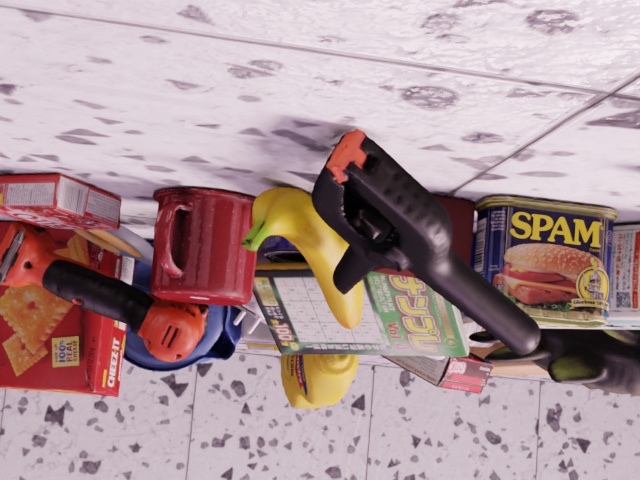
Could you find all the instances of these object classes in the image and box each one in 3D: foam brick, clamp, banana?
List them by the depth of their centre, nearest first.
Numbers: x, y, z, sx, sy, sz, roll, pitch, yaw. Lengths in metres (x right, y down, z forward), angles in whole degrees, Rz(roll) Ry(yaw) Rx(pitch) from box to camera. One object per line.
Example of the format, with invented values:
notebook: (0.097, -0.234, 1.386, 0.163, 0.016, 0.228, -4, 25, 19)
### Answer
clamp: (0.059, 0.005, 0.688, 0.165, 0.036, 0.210, 19, 157, 26)
foam brick: (0.076, -0.002, 0.799, 0.051, 0.053, 0.078, 9, 170, -17)
banana: (-0.008, 0.008, 0.818, 0.037, 0.069, 0.197, 14, 165, 31)

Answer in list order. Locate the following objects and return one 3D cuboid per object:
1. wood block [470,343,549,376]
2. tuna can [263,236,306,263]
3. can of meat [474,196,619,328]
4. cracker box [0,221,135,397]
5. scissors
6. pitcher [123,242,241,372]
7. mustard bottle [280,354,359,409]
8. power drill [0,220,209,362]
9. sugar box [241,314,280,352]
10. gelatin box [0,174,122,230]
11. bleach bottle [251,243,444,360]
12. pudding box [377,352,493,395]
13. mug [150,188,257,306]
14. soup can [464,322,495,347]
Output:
wood block: (0.249, 0.114, 1.283, 0.090, 0.091, 0.206, 9, 170, -19)
tuna can: (-0.006, 0.001, 0.913, 0.086, 0.034, 0.086, 4, 170, 1)
can of meat: (0.162, 0.018, 0.777, 0.102, 0.084, 0.057, 7, 171, -9)
cracker box: (-0.299, 0.066, 1.055, 0.214, 0.164, 0.072, 3, 168, 11)
scissors: (-0.155, 0.022, 1.006, 0.096, 0.016, 0.201, 9, 159, 47)
pitcher: (-0.158, 0.073, 1.190, 0.145, 0.149, 0.243, -11, 173, 3)
mustard bottle: (0.001, 0.128, 1.130, 0.058, 0.096, 0.192, 7, 168, -11)
power drill: (-0.186, 0.042, 0.942, 0.187, 0.057, 0.184, 24, -179, -5)
sugar box: (-0.060, 0.073, 1.188, 0.048, 0.093, 0.176, 5, 171, -3)
gelatin box: (-0.213, -0.028, 0.854, 0.073, 0.030, 0.089, 1, 170, 23)
bleach bottle: (0.004, 0.039, 0.992, 0.251, 0.068, 0.102, 15, -158, 8)
pudding box: (0.101, 0.110, 1.049, 0.114, 0.039, 0.089, 24, -178, 37)
mug: (-0.095, 0.006, 0.841, 0.093, 0.081, 0.117, 1, 170, 21)
soup can: (0.157, 0.089, 1.250, 0.102, 0.068, 0.069, 7, 170, -18)
